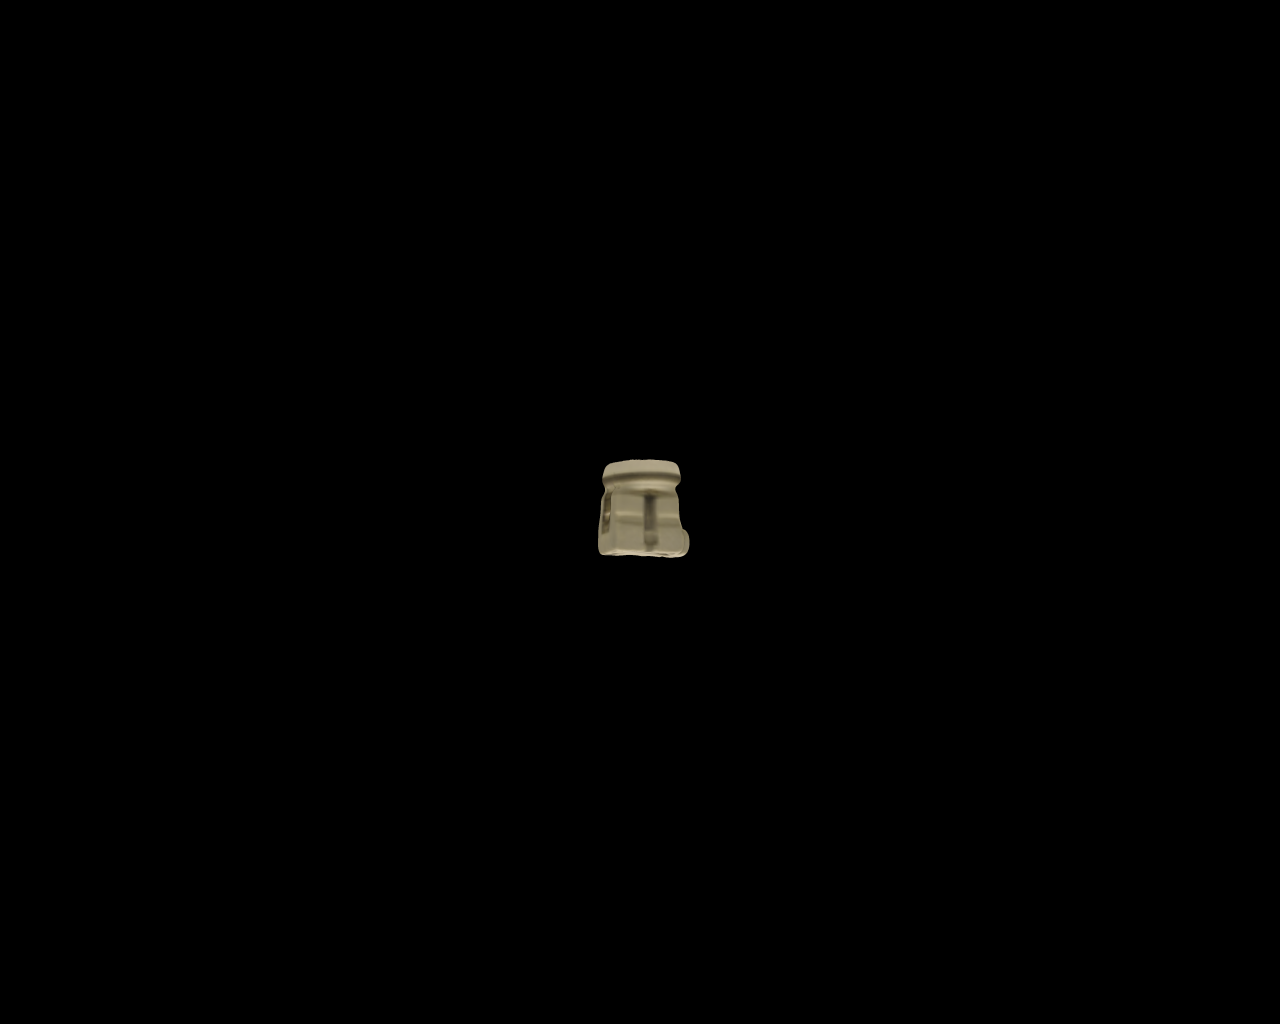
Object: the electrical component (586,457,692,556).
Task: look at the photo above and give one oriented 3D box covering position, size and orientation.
[{"bbox_3d":[0.001,-0.003,0.650,0.066,0.055,0.048,3,-7,-22],"label":"electrical component"}]
